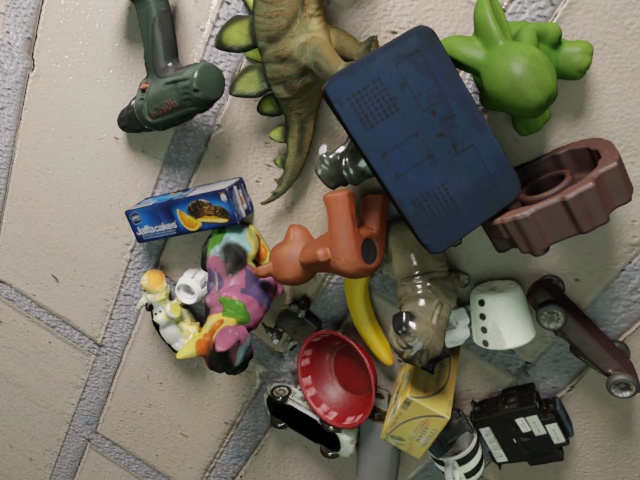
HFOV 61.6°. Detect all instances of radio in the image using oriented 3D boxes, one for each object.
[{"bbox_3d":[0.114,-0.112,0.603,0.131,0.073,0.229,-34,104,7],"label":"radio"}]

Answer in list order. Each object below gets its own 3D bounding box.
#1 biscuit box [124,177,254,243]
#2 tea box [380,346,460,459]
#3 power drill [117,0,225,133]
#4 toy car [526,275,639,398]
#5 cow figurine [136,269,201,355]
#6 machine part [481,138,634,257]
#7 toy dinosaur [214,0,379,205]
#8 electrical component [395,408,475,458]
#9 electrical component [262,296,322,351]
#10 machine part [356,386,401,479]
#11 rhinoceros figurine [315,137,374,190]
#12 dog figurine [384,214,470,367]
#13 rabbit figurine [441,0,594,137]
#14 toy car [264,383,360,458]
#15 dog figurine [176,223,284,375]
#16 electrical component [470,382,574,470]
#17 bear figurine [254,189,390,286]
[{"bbox_3d":[-0.212,-0.046,0.863,0.203,0.059,0.062,-10,111,23],"label":"biscuit box"},{"bbox_3d":[0.153,0.223,0.800,0.068,0.170,0.098,28,121,7],"label":"tea box"},{"bbox_3d":[-0.243,-0.257,0.755,0.232,0.086,0.207,4,109,38],"label":"power drill"},{"bbox_3d":[0.359,0.133,0.733,0.202,0.089,0.053,44,120,-6],"label":"toy car"},{"bbox_3d":[-0.272,0.132,0.966,0.098,0.068,0.167,-30,100,34],"label":"cow figurine"},{"bbox_3d":[0.272,-0.052,0.633,0.179,0.179,0.056,-27,106,27],"label":"machine part"},{"bbox_3d":[-0.029,-0.247,0.689,0.199,0.105,0.470,13,118,22],"label":"toy dinosaur"},{"bbox_3d":[0.175,0.307,0.856,0.119,0.075,0.047,-33,103,-12],"label":"electrical component"},{"bbox_3d":[-0.047,0.140,0.901,0.078,0.045,0.102,46,119,-4],"label":"electrical component"},{"bbox_3d":[0.103,0.353,0.931,0.079,0.079,0.243,9,115,15],"label":"machine part"},{"bbox_3d":[0.077,-0.130,0.699,0.190,0.112,0.073,-34,128,16],"label":"rhinoceros figurine"},{"bbox_3d":[0.128,0.054,0.718,0.121,0.190,0.172,-28,101,27],"label":"dog figurine"},{"bbox_3d":[0.215,-0.193,0.583,0.159,0.170,0.121,41,120,-4],"label":"rabbit figurine"},{"bbox_3d":[-0.020,0.316,0.949,0.202,0.056,0.073,17,118,34],"label":"toy car"},{"bbox_3d":[-0.143,0.092,0.814,0.109,0.219,0.191,-12,110,20],"label":"dog figurine"},{"bbox_3d":[0.319,0.291,0.839,0.134,0.058,0.114,-22,107,26],"label":"electrical component"},{"bbox_3d":[-0.002,0.002,0.780,0.196,0.120,0.132,-3,88,45],"label":"bear figurine"}]
